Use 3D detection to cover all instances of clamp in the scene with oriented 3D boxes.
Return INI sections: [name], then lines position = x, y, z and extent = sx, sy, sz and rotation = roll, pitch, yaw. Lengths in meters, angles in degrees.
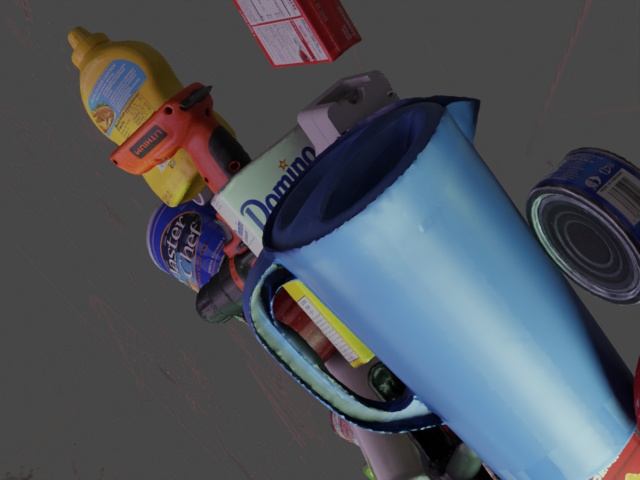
[clamp]
position = 0.095, 0.164, 0.824
extent = 0.120, 0.039, 0.171
rotation = 43, 162, 42

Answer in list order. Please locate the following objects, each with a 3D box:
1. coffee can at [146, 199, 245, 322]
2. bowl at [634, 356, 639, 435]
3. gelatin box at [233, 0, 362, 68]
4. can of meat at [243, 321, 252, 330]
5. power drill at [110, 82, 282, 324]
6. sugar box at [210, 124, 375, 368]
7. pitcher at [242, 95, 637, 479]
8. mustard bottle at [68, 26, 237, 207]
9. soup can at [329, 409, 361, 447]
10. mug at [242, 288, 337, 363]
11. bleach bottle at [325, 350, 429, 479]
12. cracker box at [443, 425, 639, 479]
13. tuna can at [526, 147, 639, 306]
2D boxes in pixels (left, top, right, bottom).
[coffee can]
position = -0.097, 0.010, 1.075
extent = 0.140, 0.102, 0.102
rotation = 27, 152, 47
[bowl]
position = 0.232, 0.111, 0.595
extent = 0.162, 0.055, 0.162
rotation = 43, 161, 19
[gelatin box]
position = -0.020, -0.151, 0.691
extent = 0.073, 0.030, 0.089
rotation = 57, 160, -21
[can of meat]
position = -0.045, 0.073, 1.156
extent = 0.102, 0.057, 0.084
rotation = 43, 159, 17
[power drill]
position = -0.092, -0.028, 0.930
extent = 0.187, 0.057, 0.185
rotation = 48, 124, -7
[sugar box]
position = 0.006, 0.004, 0.841
extent = 0.176, 0.093, 0.048
rotation = 49, 161, -1
[pitcher]
position = 0.080, 0.047, 0.648
extent = 0.149, 0.144, 0.242
rotation = -24, 115, 40
[mustard bottle]
position = -0.169, -0.129, 1.000
extent = 0.192, 0.058, 0.096
rotation = 47, 124, 9
[soup can]
position = 0.064, 0.194, 1.127
extent = 0.102, 0.068, 0.068
rotation = 18, 144, 57
[mug]
position = -0.021, 0.066, 1.004
extent = 0.117, 0.081, 0.093
rotation = 42, 176, 3
[bleach bottle]
position = 0.070, 0.197, 0.964
extent = 0.251, 0.068, 0.102
rotation = -112, -3, -51
[cracker box]
position = 0.210, 0.205, 0.811
extent = 0.213, 0.072, 0.164
rotation = 52, 162, -5
[tuna can]
position = 0.153, -0.006, 0.576
extent = 0.086, 0.033, 0.086
rotation = 43, 161, 18
